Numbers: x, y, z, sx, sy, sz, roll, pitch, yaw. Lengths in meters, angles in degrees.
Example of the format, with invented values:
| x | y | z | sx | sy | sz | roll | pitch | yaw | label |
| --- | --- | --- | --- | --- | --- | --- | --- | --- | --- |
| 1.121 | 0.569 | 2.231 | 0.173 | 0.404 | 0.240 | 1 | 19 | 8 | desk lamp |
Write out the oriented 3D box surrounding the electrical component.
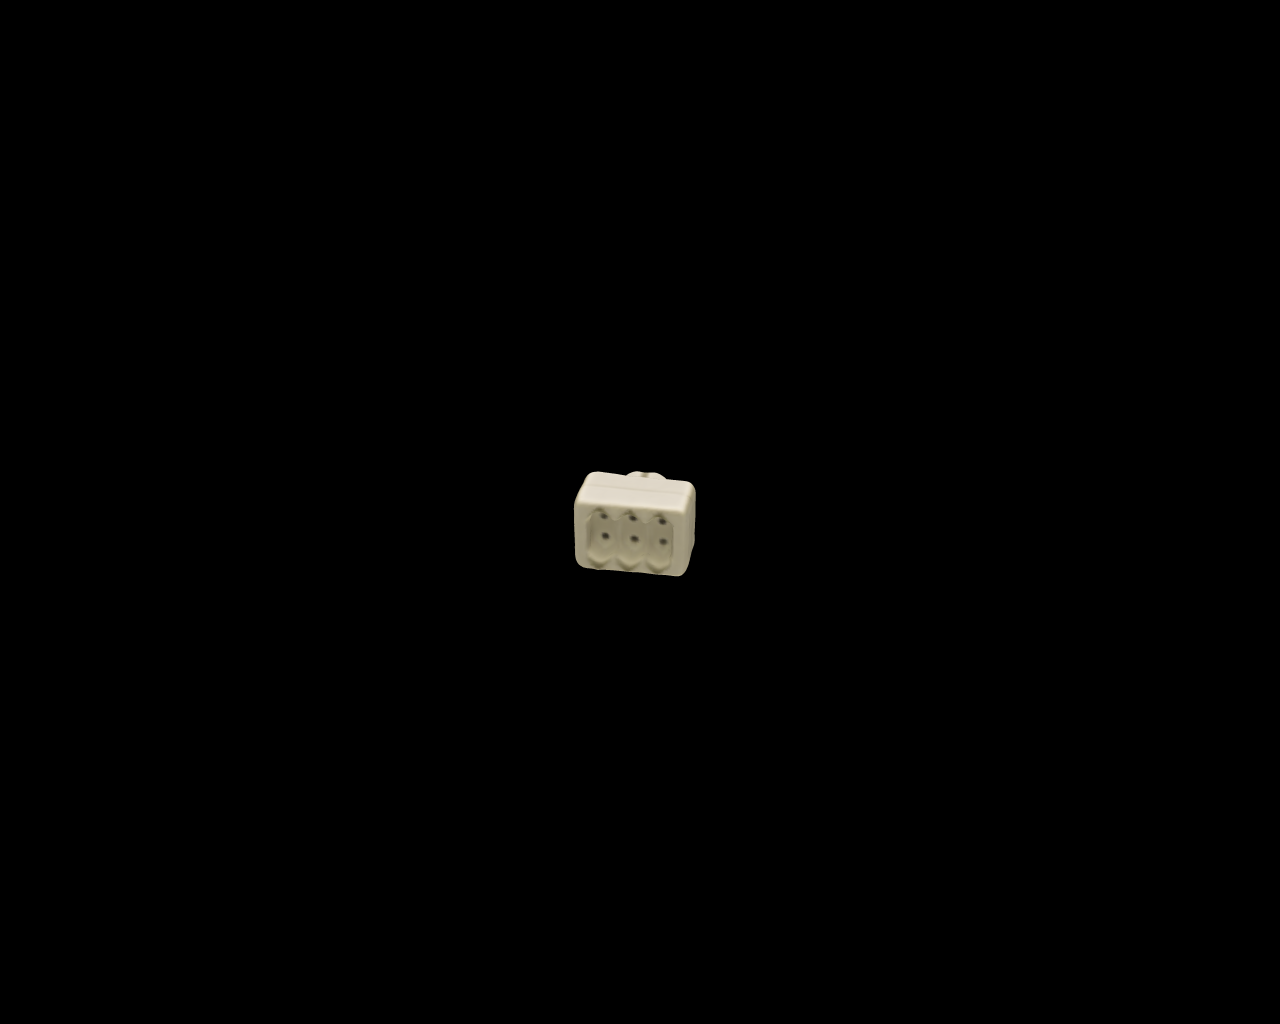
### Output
| x | y | z | sx | sy | sz | roll | pitch | yaw | label |
| --- | --- | --- | --- | --- | --- | --- | --- | --- | --- |
| 0.001 | -0.003 | 0.650 | 0.066 | 0.047 | 0.077 | 6 | 32 | 9 | electrical component |
